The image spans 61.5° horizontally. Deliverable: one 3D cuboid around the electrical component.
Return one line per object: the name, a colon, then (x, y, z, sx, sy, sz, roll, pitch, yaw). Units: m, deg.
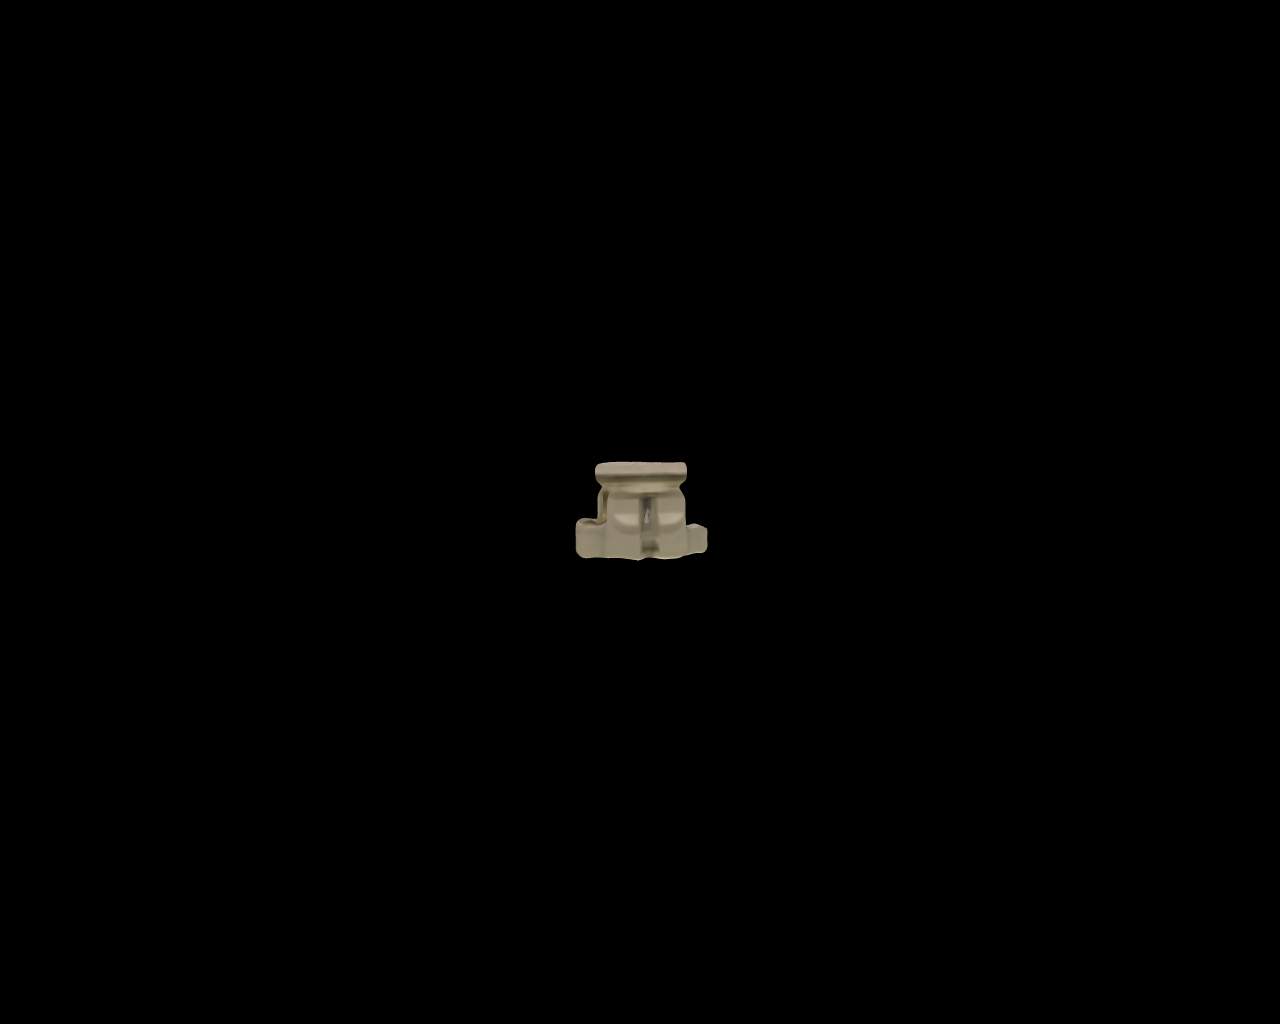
electrical component: (0.001, -0.003, 0.650, 0.078, 0.057, 0.058, -1, 4, -11)
